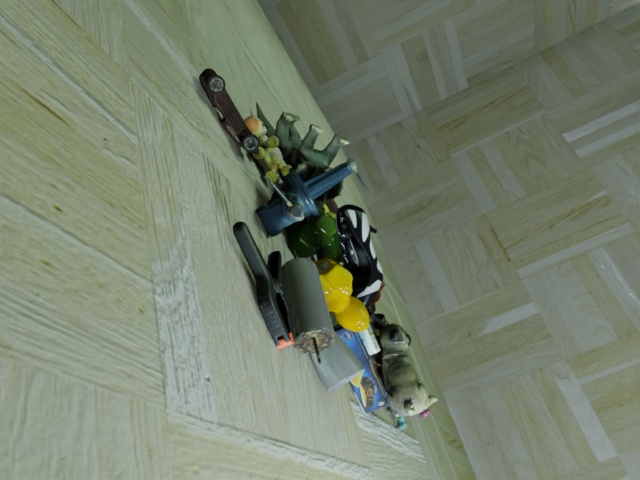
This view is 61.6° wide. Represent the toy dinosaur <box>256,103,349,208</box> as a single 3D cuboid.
[{"bbox_3d":[-0.065,-0.217,1.388,0.131,0.192,0.405,14,14,-46],"label":"toy dinosaur"}]

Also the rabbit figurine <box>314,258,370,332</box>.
[{"bbox_3d":[0.031,0.130,1.149,0.173,0.122,0.162,43,-6,-14],"label":"rabbit figurine"}]

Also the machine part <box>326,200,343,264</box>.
[{"bbox_3d":[0.024,-0.034,1.571,0.201,0.087,0.201,45,22,-65],"label":"machine part"}]

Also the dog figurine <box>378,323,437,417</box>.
[{"bbox_3d":[0.189,0.303,1.275,0.172,0.121,0.190,179,-106,-84],"label":"dog figurine"}]

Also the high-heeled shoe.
[{"bbox_3d":[0.072,0.048,1.209,0.145,0.086,0.248,22,73,-45],"label":"high-heeled shoe"}]

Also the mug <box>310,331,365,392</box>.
[{"bbox_3d":[0.028,0.220,1.022,0.107,0.081,0.109,58,13,16],"label":"mug"}]

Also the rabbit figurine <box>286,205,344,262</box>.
[{"bbox_3d":[-0.003,-0.004,1.298,0.170,0.121,0.159,39,3,-35],"label":"rabbit figurine"}]

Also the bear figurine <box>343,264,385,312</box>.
[{"bbox_3d":[0.144,0.118,1.604,0.196,0.132,0.120,38,-31,59],"label":"bear figurine"}]

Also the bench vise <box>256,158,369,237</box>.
[{"bbox_3d":[-0.023,-0.104,1.136,0.128,0.241,0.223,60,-5,-4],"label":"bench vise"}]

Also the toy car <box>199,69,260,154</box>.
[{"bbox_3d":[-0.191,-0.264,1.131,0.202,0.053,0.089,61,-9,-27],"label":"toy car"}]

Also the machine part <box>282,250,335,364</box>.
[{"bbox_3d":[-0.026,0.119,0.996,0.079,0.079,0.243,54,14,-47],"label":"machine part"}]

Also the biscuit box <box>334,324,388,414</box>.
[{"bbox_3d":[0.086,0.283,1.212,0.202,0.059,0.063,64,10,-3],"label":"biscuit box"}]

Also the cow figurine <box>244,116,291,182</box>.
[{"bbox_3d":[-0.133,-0.221,1.264,0.167,0.068,0.098,63,-4,-28],"label":"cow figurine"}]

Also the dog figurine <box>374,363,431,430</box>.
[{"bbox_3d":[0.206,0.384,1.458,0.219,0.108,0.191,59,12,-15],"label":"dog figurine"}]

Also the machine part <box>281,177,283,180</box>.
[{"bbox_3d":[-0.073,-0.142,1.480,0.084,0.039,0.139,58,8,-75],"label":"machine part"}]

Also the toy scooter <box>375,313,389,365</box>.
[{"bbox_3d":[0.187,0.311,1.613,0.184,0.075,0.135,-88,158,-71],"label":"toy scooter"}]

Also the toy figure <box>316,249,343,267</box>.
[{"bbox_3d":[0.034,0.094,1.389,0.058,0.064,0.154,-13,81,-43],"label":"toy figure"}]

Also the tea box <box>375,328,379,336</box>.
[{"bbox_3d":[0.098,0.185,1.471,0.169,0.068,0.098,64,9,-5],"label":"tea box"}]
